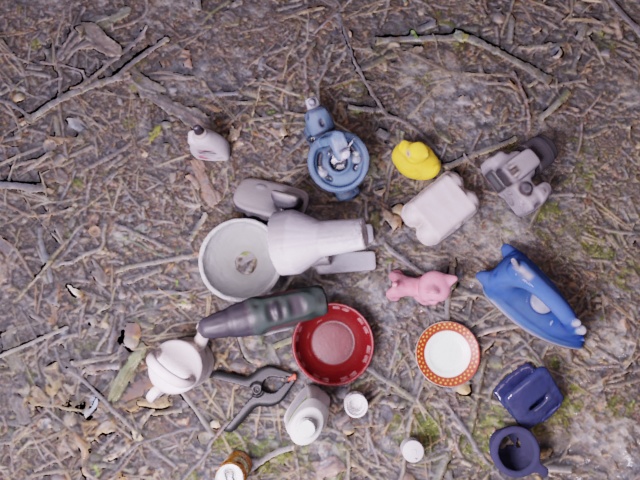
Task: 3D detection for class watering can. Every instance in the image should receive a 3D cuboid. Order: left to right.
[{"bbox_3d":[-0.262,0.227,1.063,0.101,0.194,0.173,17,83,3],"label":"watering can"}]

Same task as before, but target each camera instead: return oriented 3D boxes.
[{"bbox_3d":[0.423,-0.142,1.158,0.137,0.101,0.143,-37,84,-4],"label":"camera"}]

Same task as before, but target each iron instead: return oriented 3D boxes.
[{"bbox_3d":[0.434,0.121,1.103,0.258,0.141,0.119,43,85,5],"label":"iron"}]

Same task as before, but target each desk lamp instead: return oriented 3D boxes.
[{"bbox_3d":[0.010,0.004,1.082,0.203,0.213,0.118,-5,82,0],"label":"desk lamp"}]

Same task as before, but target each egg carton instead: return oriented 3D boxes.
[{"bbox_3d":[0.245,-0.063,1.163,0.150,0.069,0.107,-40,84,-5],"label":"egg carton"}]

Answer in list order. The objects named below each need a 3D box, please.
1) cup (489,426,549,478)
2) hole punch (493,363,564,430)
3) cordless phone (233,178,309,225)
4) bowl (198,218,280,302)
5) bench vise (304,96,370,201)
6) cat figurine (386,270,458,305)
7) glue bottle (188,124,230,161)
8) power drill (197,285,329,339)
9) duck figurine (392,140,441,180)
[{"bbox_3d":[0.371,0.402,1.090,0.117,0.095,0.092,34,84,4],"label":"cup"},{"bbox_3d":[0.410,0.303,1.105,0.109,0.091,0.101,-38,84,-4],"label":"hole punch"},{"bbox_3d":[-0.098,-0.084,1.108,0.147,0.185,0.094,11,83,2],"label":"cordless phone"},{"bbox_3d":[-0.154,0.043,1.147,0.167,0.075,0.167,0,83,0],"label":"bowl"},{"bbox_3d":[0.012,-0.183,1.103,0.121,0.220,0.207,-41,84,-5],"label":"bench vise"},{"bbox_3d":[0.199,0.091,1.119,0.127,0.118,0.067,5,83,1],"label":"cat figurine"},{"bbox_3d":[-0.226,-0.195,1.128,0.078,0.173,0.037,-1,82,0],"label":"glue bottle"},{"bbox_3d":[-0.098,0.140,1.067,0.229,0.208,0.075,-15,83,-2],"label":"power drill"},{"bbox_3d":[0.201,-0.170,1.169,0.104,0.086,0.077,30,84,4],"label":"duck figurine"}]
